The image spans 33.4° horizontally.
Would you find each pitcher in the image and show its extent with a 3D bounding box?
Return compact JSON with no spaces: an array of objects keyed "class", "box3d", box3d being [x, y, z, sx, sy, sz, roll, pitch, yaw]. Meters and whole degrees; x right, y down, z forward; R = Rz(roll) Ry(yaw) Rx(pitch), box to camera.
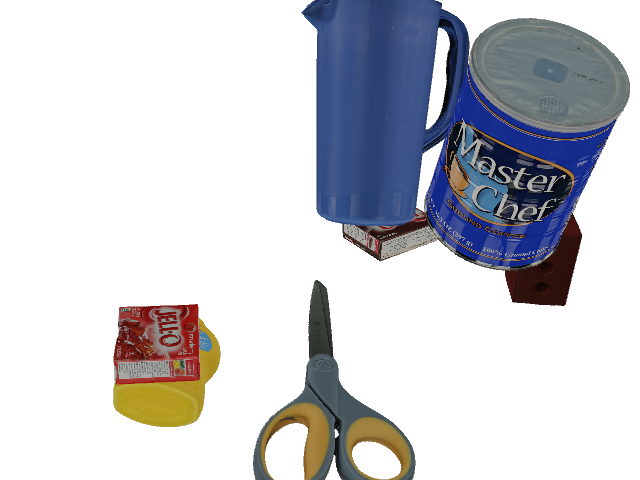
[{"class":"pitcher","box3d":[0.066,-0.141,1.145,0.149,0.243,0.144,7,9,24]}]

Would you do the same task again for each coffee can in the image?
[{"class":"coffee can","box3d":[0.135,-0.063,0.721,0.102,0.103,0.140,0,-40,-11]}]

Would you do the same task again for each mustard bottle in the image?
[{"class":"mustard bottle","box3d":[-0.166,0.138,1.224,0.096,0.058,0.191,6,25,5]}]

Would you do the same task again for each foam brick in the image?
[{"class":"foam brick","box3d":[0.206,0.014,0.993,0.053,0.078,0.051,4,29,-1]}]

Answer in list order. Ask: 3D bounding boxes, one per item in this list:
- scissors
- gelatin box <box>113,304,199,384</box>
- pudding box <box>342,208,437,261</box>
[{"class":"scissors","box3d":[0.018,0.087,0.629,0.096,0.016,0.201,13,32,9]},{"class":"gelatin box","box3d":[-0.144,0.090,0.947,0.073,0.030,0.089,-2,28,-5]},{"class":"pudding box","box3d":[0.101,-0.017,1.546,0.113,0.039,0.090,-21,35,-31]}]
